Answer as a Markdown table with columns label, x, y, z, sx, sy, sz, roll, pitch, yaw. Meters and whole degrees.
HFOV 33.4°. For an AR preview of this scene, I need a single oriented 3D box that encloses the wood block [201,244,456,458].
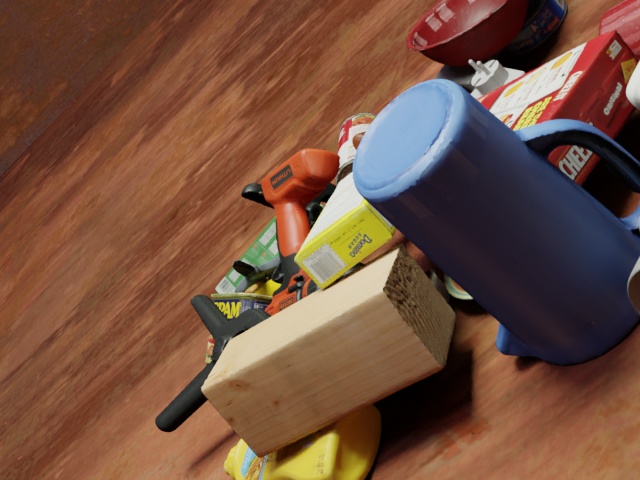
| label | x | y | z | sx | sy | sz | roll | pitch | yaw |
| --- | --- | --- | --- | --- | --- | --- | --- | --- | --- |
| wood block | 0.008 | 0.102 | 0.954 | 0.206 | 0.090 | 0.090 | -31 | 16 | 26 |

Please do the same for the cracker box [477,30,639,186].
| label | x | y | z | sx | sy | sz | roll | pitch | yaw |
| --- | --- | --- | --- | --- | --- | --- | --- | --- | --- |
| cracker box | 0.191 | -0.091 | 1.013 | 0.164 | 0.072 | 0.214 | -51 | 14 | -26 |

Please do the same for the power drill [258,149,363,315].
| label | x | y | z | sx | sy | sz | roll | pitch | yaw |
| --- | --- | --- | --- | --- | --- | --- | --- | --- | --- |
| power drill | -0.008 | 0.001 | 1.141 | 0.185 | 0.057 | 0.187 | -31 | 56 | 50 |

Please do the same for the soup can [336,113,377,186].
| label | x | y | z | sx | sy | sz | roll | pitch | yaw |
| --- | --- | --- | --- | --- | --- | --- | --- | --- | --- |
| soup can | 0.055 | -0.101 | 1.312 | 0.069 | 0.068 | 0.102 | -35 | 28 | 28 |

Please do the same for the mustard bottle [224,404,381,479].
| label | x | y | z | sx | sy | sz | roll | pitch | yaw |
| --- | --- | --- | --- | --- | --- | --- | --- | --- | --- |
| mustard bottle | -0.029 | 0.207 | 1.023 | 0.192 | 0.058 | 0.096 | -22 | 34 | 45 |

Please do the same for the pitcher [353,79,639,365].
| label | x | y | z | sx | sy | sz | roll | pitch | yaw |
| --- | --- | --- | --- | --- | --- | --- | --- | --- | --- |
| pitcher | 0.149 | -0.022 | 0.830 | 0.145 | 0.242 | 0.149 | -9 | 51 | 50 |

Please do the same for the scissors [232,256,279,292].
| label | x | y | z | sx | sy | sz | roll | pitch | yaw |
| --- | --- | --- | --- | --- | --- | --- | --- | --- | --- |
| scissors | -0.066 | 0.030 | 1.270 | 0.096 | 0.016 | 0.202 | -33 | -11 | -14 |

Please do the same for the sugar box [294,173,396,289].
| label | x | y | z | sx | sy | sz | roll | pitch | yaw |
| --- | --- | --- | --- | --- | --- | --- | --- | --- | --- |
| sugar box | 0.042 | -0.030 | 1.013 | 0.093 | 0.048 | 0.176 | -37 | 9 | 29 |

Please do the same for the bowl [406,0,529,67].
| label | x | y | z | sx | sy | sz | roll | pitch | yaw |
| --- | --- | --- | --- | --- | --- | --- | --- | --- | --- |
| bowl | 0.180 | -0.248 | 1.224 | 0.162 | 0.055 | 0.162 | -31 | 23 | 15 |

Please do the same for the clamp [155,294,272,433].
| label | x | y | z | sx | sy | sz | roll | pitch | yaw |
| --- | --- | --- | --- | --- | --- | --- | --- | --- | --- |
| clamp | -0.102 | 0.132 | 1.146 | 0.210 | 0.036 | 0.164 | -7 | 61 | 51 |

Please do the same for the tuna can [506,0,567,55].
| label | x | y | z | sx | sy | sz | roll | pitch | yaw |
| --- | --- | --- | --- | --- | --- | --- | --- | --- | --- |
| tuna can | 0.247 | -0.262 | 1.262 | 0.086 | 0.033 | 0.086 | -38 | 27 | 23 |

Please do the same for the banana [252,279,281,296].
| label | x | y | z | sx | sy | sz | roll | pitch | yaw |
| --- | --- | --- | --- | --- | --- | --- | --- | --- | --- |
| banana | -0.038 | 0.075 | 1.261 | 0.198 | 0.037 | 0.069 | -13 | 68 | 56 |

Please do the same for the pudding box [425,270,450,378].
| label | x | y | z | sx | sy | sz | roll | pitch | yaw |
| --- | --- | --- | --- | --- | --- | --- | --- | --- | --- |
| pudding box | 0.076 | 0.091 | 1.035 | 0.090 | 0.039 | 0.113 | -28 | 33 | 36 |

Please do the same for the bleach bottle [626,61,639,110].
| label | x | y | z | sx | sy | sz | roll | pitch | yaw |
| --- | --- | --- | --- | --- | --- | --- | --- | --- | --- |
| bleach bottle | 0.342 | -0.098 | 0.825 | 0.103 | 0.068 | 0.251 | -64 | 27 | 20 |

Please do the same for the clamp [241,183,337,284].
| label | x | y | z | sx | sy | sz | roll | pitch | yaw |
| --- | --- | --- | --- | --- | --- | --- | --- | --- | --- |
| clamp | -0.016 | -0.016 | 1.272 | 0.171 | 0.120 | 0.039 | -11 | 3 | -42 |

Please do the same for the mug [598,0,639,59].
| label | x | y | z | sx | sy | sz | roll | pitch | yaw |
| --- | --- | --- | --- | --- | --- | --- | --- | --- | --- |
| mug | 0.316 | -0.182 | 0.985 | 0.082 | 0.093 | 0.117 | -25 | 70 | 51 |

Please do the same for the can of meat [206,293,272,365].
| label | x | y | z | sx | sy | sz | roll | pitch | yaw |
| --- | --- | --- | --- | --- | --- | --- | --- | --- | --- |
| can of meat | -0.089 | 0.107 | 1.238 | 0.102 | 0.057 | 0.084 | -6 | 75 | 57 |
